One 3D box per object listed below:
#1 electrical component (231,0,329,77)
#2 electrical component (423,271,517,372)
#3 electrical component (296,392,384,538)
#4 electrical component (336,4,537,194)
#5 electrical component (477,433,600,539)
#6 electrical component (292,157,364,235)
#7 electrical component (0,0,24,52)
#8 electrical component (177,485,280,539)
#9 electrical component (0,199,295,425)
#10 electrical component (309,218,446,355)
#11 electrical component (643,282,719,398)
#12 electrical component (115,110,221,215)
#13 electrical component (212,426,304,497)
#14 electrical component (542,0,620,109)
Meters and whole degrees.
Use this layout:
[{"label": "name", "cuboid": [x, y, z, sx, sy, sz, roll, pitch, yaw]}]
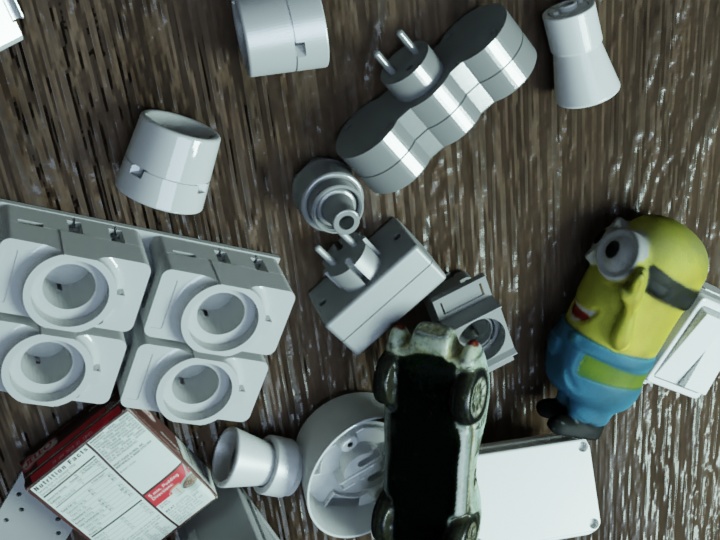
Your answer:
[{"label": "electrical component", "cuboid": [-0.048, -0.142, 0.632, 0.047, 0.055, 0.055, -13, 122, -8]}, {"label": "electrical component", "cuboid": [0.076, 0.037, 0.774, 0.042, 0.063, 0.081, -27, 124, -6]}, {"label": "electrical component", "cuboid": [0.000, 0.144, 0.806, 0.099, 0.064, 0.099, -9, 121, -15]}, {"label": "electrical component", "cuboid": [0.038, -0.119, 0.678, 0.138, 0.052, 0.074, -41, 123, 7]}, {"label": "electrical component", "cuboid": [0.123, 0.171, 0.836, 0.113, 0.057, 0.078, -6, 85, -12]}, {"label": "electrical component", "cuboid": [-0.018, -0.044, 0.694, 0.043, 0.062, 0.043, -9, 121, -15]}, {"label": "electrical component", "cuboid": [-0.228, -0.161, 0.547, 0.063, 0.079, 0.121, -36, 127, -25]}, {"label": "electrical component", "cuboid": [-0.081, 0.228, 0.798, 0.056, 0.108, 0.108, -31, 124, -4]}, {"label": "electrical component", "cuboid": [-0.147, 0.033, 0.691, 0.186, 0.060, 0.105, 12, 114, -25]}, {"label": "electrical component", "cuboid": [0.000, 0.000, 0.735, 0.083, 0.047, 0.076, -42, 124, 6]}, {"label": "electrical component", "cuboid": [0.254, 0.057, 0.853, 0.062, 0.061, 0.096, 20, 109, -28]}, {"label": "electrical component", "cuboid": [-0.115, -0.066, 0.651, 0.055, 0.055, 0.047, 13, 110, -26]}, {"label": "electrical component", "cuboid": [-0.075, 0.141, 0.790, 0.055, 0.045, 0.045, 17, 111, -28]}, {"label": "electrical component", "cuboid": [0.144, -0.145, 0.709, 0.044, 0.044, 0.065, -24, 119, -6]}]
